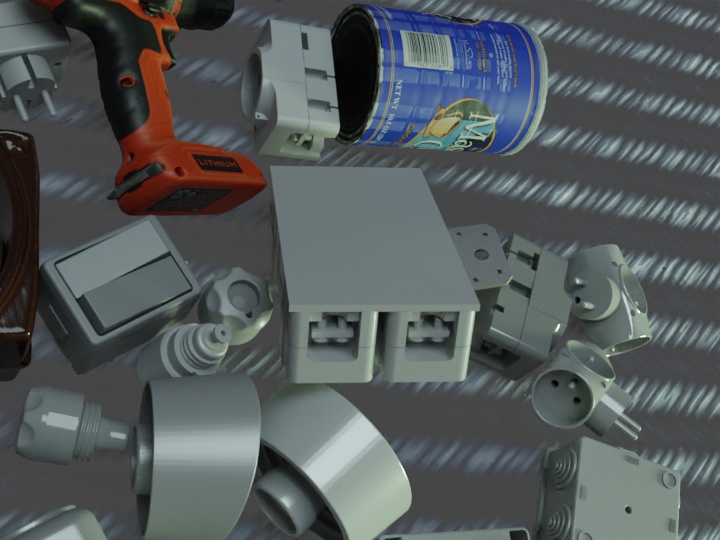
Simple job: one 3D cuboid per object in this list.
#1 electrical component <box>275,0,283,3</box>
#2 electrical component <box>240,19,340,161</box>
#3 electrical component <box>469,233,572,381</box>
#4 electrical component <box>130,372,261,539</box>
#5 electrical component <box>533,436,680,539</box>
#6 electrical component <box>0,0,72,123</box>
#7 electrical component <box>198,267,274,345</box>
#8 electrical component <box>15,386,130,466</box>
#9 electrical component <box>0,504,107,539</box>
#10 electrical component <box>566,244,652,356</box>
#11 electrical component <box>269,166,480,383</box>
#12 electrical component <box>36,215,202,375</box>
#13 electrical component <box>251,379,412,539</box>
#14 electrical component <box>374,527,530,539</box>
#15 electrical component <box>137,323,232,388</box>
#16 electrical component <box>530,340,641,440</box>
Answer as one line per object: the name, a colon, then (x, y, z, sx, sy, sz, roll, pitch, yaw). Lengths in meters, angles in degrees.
electrical component: (-0.024, -0.287, 0.852, 0.062, 0.089, 0.150, 42, 56, -1)
electrical component: (-0.053, -0.131, 0.786, 0.056, 0.050, 0.089, 5, 65, -24)
electrical component: (0.116, 0.029, 0.786, 0.056, 0.050, 0.089, 26, 58, -11)
electrical component: (-0.098, 0.108, 0.619, 0.064, 0.099, 0.099, 3, 65, -17)
electrical component: (0.172, 0.171, 0.744, 0.100, 0.048, 0.099, 22, 59, -14)
electrical component: (-0.224, -0.131, 0.707, 0.066, 0.047, 0.076, -18, 74, -31)
electrical component: (-0.083, 0.028, 0.686, 0.043, 0.062, 0.043, 10, 62, -20)
electrical component: (-0.166, 0.093, 0.625, 0.062, 0.043, 0.043, 13, 61, -16)
electrical component: (-0.162, 0.163, 0.562, 0.054, 0.095, 0.059, -25, 78, -32)
electrical component: (0.181, 0.021, 0.813, 0.079, 0.044, 0.077, 13, 56, -55)
electrical component: (0.000, 0.000, 0.678, 0.105, 0.060, 0.186, 0, 29, -8)
electrical component: (-0.145, 0.010, 0.666, 0.096, 0.061, 0.061, -29, 80, -33)
electrical component: (-0.029, 0.124, 0.640, 0.060, 0.108, 0.108, -40, 86, -28)
electrical component: (0.055, 0.218, 0.661, 0.109, 0.056, 0.108, 3, 65, -24)
electrical component: (-0.105, 0.052, 0.659, 0.040, 0.078, 0.040, 21, 54, -33)
electrical component: (0.164, 0.090, 0.757, 0.079, 0.044, 0.077, 38, 22, 11)
